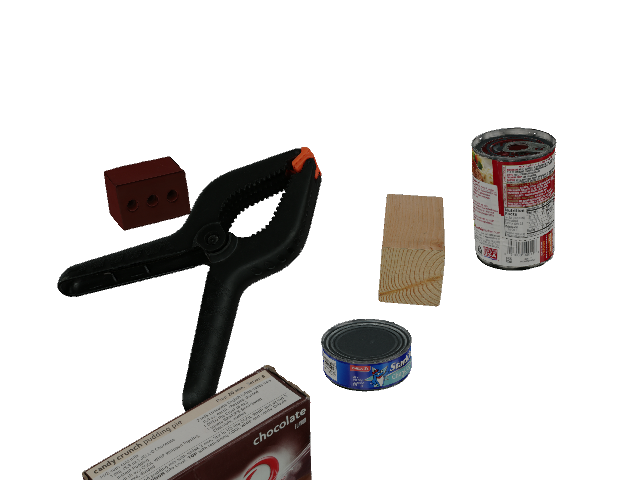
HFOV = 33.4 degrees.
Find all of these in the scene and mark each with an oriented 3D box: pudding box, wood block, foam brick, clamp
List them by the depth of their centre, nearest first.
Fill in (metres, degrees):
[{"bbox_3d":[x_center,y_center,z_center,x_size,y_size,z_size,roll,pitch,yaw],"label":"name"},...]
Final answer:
[{"bbox_3d":[-0.056,0.125,0.524,0.113,0.090,0.039,-30,46,-33],"label":"pudding box"},{"bbox_3d":[-0.084,0.007,0.787,0.165,0.210,0.036,30,-19,27],"label":"clamp"},{"bbox_3d":[-0.186,-0.051,1.146,0.078,0.053,0.051,-16,30,-19],"label":"foam brick"},{"bbox_3d":[0.138,0.010,1.602,0.091,0.090,0.206,4,24,4],"label":"wood block"}]

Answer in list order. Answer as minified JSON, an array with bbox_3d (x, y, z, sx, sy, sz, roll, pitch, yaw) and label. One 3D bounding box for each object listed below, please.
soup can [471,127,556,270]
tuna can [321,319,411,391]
[{"bbox_3d":[0.161,-0.034,0.886,0.068,0.102,0.068,-5,25,2],"label":"soup can"},{"bbox_3d":[0.044,0.109,1.015,0.086,0.034,0.086,-3,23,1],"label":"tuna can"}]
